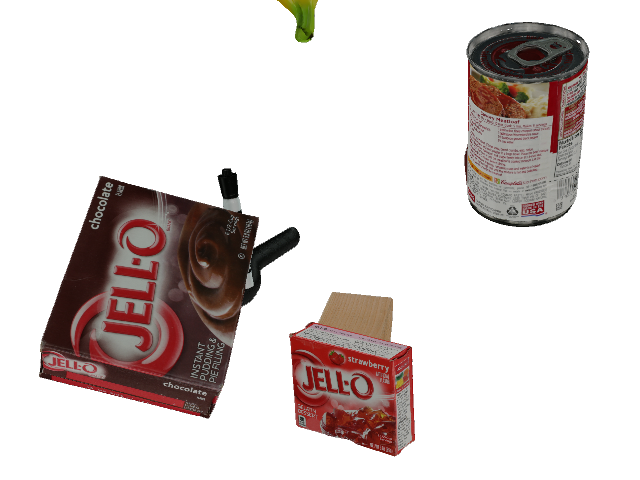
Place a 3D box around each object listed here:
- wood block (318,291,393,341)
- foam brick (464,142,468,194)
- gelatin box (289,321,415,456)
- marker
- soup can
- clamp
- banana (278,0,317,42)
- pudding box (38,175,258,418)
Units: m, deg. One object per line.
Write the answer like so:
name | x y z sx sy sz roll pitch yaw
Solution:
wood block | 0.040 0.148 1.417 0.091 0.090 0.206 6 18 8
foam brick | 0.160 -0.084 0.944 0.053 0.078 0.051 4 45 -1
gelatin box | 0.021 0.103 0.746 0.089 0.073 0.030 11 23 35
marker | -0.084 -0.011 1.049 0.020 0.121 0.020 -7 16 2
soup can | 0.120 -0.067 0.629 0.068 0.102 0.068 -4 37 3
clamp | -0.092 0.030 1.256 0.120 0.039 0.171 -2 41 10
banana | -0.071 -0.175 0.668 0.198 0.069 0.037 20 -34 31
pudding box | -0.087 0.028 0.554 0.090 0.113 0.039 15 -40 -7
